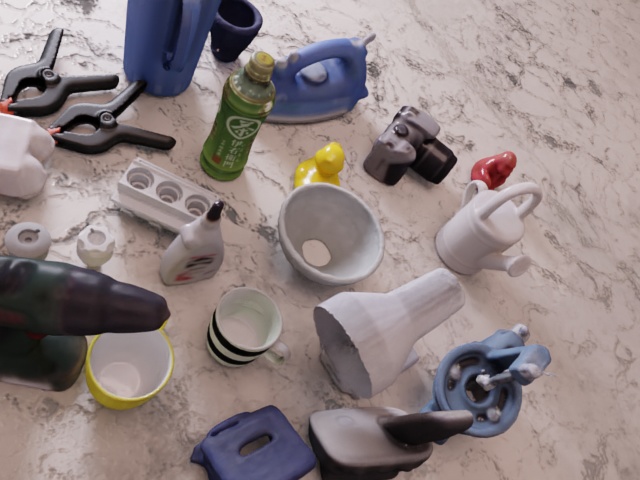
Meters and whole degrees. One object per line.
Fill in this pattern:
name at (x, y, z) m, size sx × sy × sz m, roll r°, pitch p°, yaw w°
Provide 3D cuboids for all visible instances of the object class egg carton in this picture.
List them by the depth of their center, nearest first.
egg carton at (-0.414, -0.107, 0.709) m, size 0.151 × 0.069 × 0.107 m, roll 10°, pitch 57°, yaw -21°

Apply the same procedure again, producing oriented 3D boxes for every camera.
camera at (0.171, -0.157, 1.006) m, size 0.137 × 0.100 × 0.143 m, roll 37°, pitch 52°, yaw 0°

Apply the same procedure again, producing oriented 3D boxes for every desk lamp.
desk lamp at (0.074, 0.118, 0.716) m, size 0.204 × 0.213 × 0.118 m, roll -22°, pitch 72°, yaw -34°

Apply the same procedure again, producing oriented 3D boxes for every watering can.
watering can at (0.282, -0.023, 0.917) m, size 0.101 × 0.193 × 0.172 m, roll -23°, pitch 72°, yaw -35°

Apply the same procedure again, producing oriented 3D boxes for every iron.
iron at (-0.018, -0.282, 0.965) m, size 0.259 × 0.141 × 0.118 m, roll -23°, pitch 72°, yaw -35°

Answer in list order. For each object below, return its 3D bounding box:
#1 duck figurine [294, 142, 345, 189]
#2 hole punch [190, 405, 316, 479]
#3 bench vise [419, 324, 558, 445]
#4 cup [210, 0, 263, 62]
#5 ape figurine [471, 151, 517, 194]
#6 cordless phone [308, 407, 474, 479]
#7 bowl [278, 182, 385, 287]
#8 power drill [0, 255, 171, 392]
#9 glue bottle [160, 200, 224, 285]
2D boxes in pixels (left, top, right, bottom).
duck figurine at (0.007, -0.111, 0.907) m, size 0.077 × 0.086 × 0.104 m, roll 28°, pitch 52°, yaw -7°
hole punch at (-0.075, 0.243, 0.643) m, size 0.109 × 0.091 × 0.101 m, roll -20°, pitch 71°, yaw -34°
bench vise at (0.230, 0.163, 0.760) m, size 0.121 × 0.219 × 0.208 m, roll 34°, pitch 52°, yaw -3°
cup at (-0.165, -0.354, 0.968) m, size 0.118 × 0.095 × 0.091 m, roll 11°, pitch 56°, yaw -19°
ape figurine at (0.331, -0.131, 1.073) m, size 0.078 × 0.092 × 0.076 m, roll -1°, pitch 61°, yaw -26°
cordless phone at (0.079, 0.223, 0.671) m, size 0.148 × 0.185 × 0.094 m, roll 1°, pitch 60°, yaw -25°
bowl at (0.008, 0.003, 0.843) m, size 0.168 × 0.074 × 0.167 m, roll 12°, pitch 56°, yaw -19°
power drill at (-0.278, 0.081, 0.570) m, size 0.230 × 0.208 × 0.075 m, roll 15°, pitch 55°, yaw -17°
glue bottle at (-0.146, 0.001, 0.706) m, size 0.078 × 0.173 × 0.037 m, roll -14°, pitch 67°, yaw -32°
